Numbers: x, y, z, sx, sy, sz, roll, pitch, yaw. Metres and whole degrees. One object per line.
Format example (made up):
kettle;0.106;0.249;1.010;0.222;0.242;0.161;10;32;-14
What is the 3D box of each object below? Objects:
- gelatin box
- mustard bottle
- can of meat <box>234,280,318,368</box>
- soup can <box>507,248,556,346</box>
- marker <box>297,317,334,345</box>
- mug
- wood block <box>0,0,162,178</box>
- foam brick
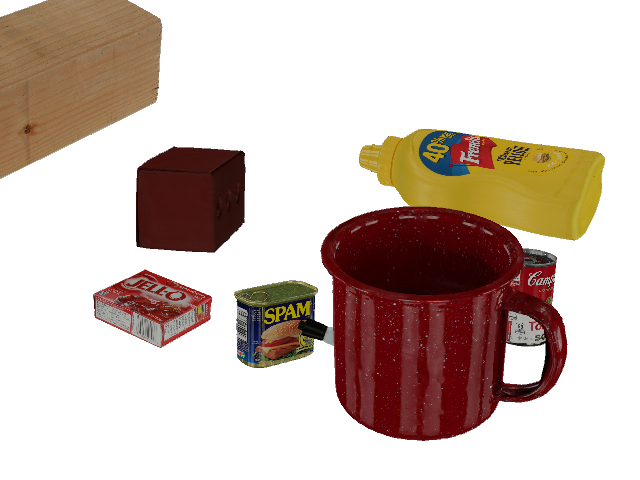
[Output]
gelatin box;-0.161;0.063;1.024;0.089;0.030;0.073;20;28;29
mustard bottle;0.122;-0.052;0.850;0.192;0.058;0.096;12;34;22
can of meat;-0.054;0.101;1.292;0.101;0.084;0.058;-10;18;-36
soup can;0.241;0.067;1.265;0.068;0.102;0.068;2;15;-1
marker;0.035;0.104;1.066;0.121;0.020;0.020;19;1;3
mug;0.058;0.042;0.501;0.117;0.081;0.093;12;30;24
wood block;-0.240;-0.137;0.914;0.090;0.091;0.205;31;42;23
foam brick;-0.083;-0.028;0.696;0.051;0.053;0.078;5;17;10
